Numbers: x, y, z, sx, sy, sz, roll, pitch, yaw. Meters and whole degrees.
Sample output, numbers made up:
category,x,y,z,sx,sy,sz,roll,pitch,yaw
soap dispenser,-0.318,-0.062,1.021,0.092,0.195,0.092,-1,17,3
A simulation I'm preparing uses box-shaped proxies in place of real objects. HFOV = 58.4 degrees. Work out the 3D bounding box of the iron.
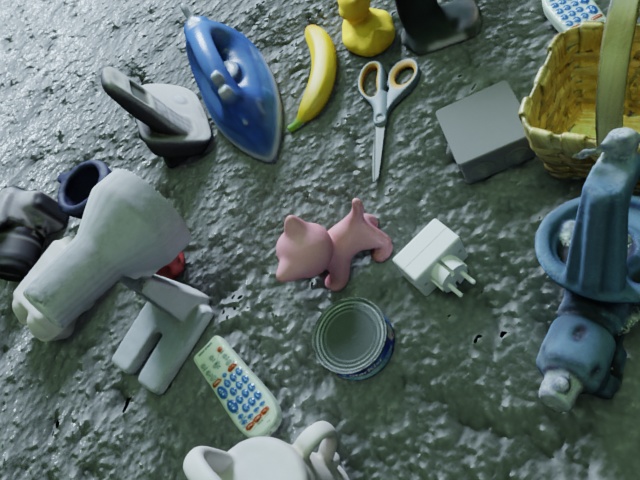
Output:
category,x,y,z,sx,sy,sz,roll,pitch,yaw
iron,-0.136,-0.235,0.833,0.118,0.142,0.257,-32,54,8

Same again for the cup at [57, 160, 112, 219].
category,x,y,z,sx,sy,sz,roll,pitch,yaw
cup,-0.337,-0.063,0.868,0.117,0.095,0.092,20,73,34

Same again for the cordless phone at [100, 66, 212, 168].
category,x,y,z,sx,sy,sz,roll,pitch,yaw
cordless phone,-0.251,-0.209,0.850,0.094,0.186,0.147,-33,53,7

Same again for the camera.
category,x,y,z,sx,sy,sz,roll,pitch,yaw
camera,-0.497,-0.007,0.913,0.143,0.101,0.137,-13,58,20

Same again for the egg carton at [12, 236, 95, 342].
category,x,y,z,sx,sy,sz,roll,pitch,yaw
egg carton,-0.369,0.069,0.826,0.107,0.070,0.150,26,77,35

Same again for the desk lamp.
category,x,y,z,sx,sy,sz,roll,pitch,yaw
desk lamp,-0.219,0.051,0.670,0.117,0.214,0.203,20,74,34

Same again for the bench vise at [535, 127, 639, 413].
category,x,y,z,sx,sy,sz,roll,pitch,yaw
bench vise,0.231,0.029,0.451,0.121,0.220,0.207,-1,63,26

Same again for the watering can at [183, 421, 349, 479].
category,x,y,z,sx,sy,sz,roll,pitch,yaw
watering can,-0.052,0.232,0.497,0.100,0.195,0.173,11,69,31

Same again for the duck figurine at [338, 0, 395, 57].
category,x,y,z,sx,sy,sz,roll,pitch,yaw
duck figurine,0.058,-0.320,0.818,0.077,0.086,0.104,-35,53,5

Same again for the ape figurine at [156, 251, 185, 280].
category,x,y,z,sx,sy,sz,roll,pitch,yaw
ape figurine,-0.227,0.022,0.766,0.077,0.092,0.076,0,63,27

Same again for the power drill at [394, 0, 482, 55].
category,x,y,z,sx,sy,sz,roll,pitch,yaw
power drill,0.135,-0.342,0.714,0.229,0.209,0.075,-15,58,19

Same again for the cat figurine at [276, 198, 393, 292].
category,x,y,z,sx,sy,sz,roll,pitch,yaw
cat figurine,0.006,0.002,0.644,0.128,0.118,0.067,-38,53,3
